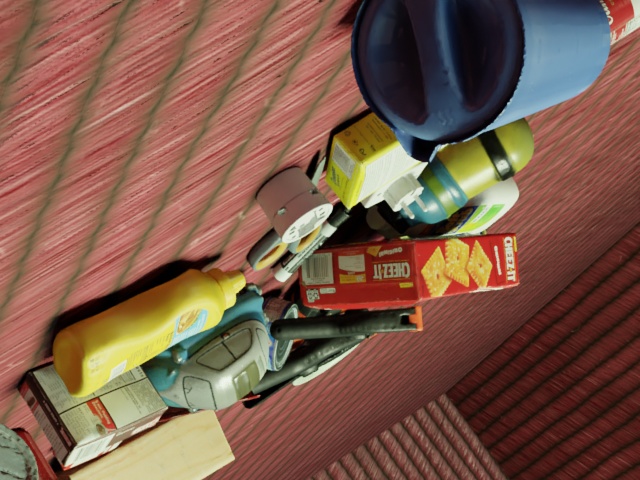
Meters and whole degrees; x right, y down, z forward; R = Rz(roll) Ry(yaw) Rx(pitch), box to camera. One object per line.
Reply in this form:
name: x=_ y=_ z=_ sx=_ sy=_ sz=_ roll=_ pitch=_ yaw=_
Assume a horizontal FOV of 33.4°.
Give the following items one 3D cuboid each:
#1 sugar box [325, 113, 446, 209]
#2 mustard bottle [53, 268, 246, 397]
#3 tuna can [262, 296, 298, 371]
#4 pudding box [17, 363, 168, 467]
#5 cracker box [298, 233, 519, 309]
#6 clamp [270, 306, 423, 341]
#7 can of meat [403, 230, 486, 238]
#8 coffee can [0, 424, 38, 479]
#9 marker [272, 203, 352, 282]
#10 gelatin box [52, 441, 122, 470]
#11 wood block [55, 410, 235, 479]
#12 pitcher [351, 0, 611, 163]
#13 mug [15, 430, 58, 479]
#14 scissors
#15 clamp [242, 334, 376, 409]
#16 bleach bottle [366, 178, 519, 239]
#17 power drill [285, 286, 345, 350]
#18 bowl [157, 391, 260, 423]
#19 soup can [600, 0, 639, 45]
sugar box: x=0.089 y=-0.106 z=1.000 sx=0.176 sy=0.048 sz=0.093 roll=-35 pitch=165 yaw=-18
mustard bottle: x=-0.149 y=0.074 z=0.987 sx=0.191 sy=0.058 sz=0.096 roll=-27 pitch=162 yaw=-31
tuna can: x=-0.055 y=0.112 z=1.268 sx=0.086 sy=0.034 sz=0.086 roll=15 pitch=90 yaw=-77
pudding box: x=-0.214 y=0.150 z=1.014 sx=0.113 sy=0.090 sz=0.039 roll=-19 pitch=156 yaw=-46
cracker box: x=0.104 y=0.035 z=1.216 sx=0.164 sy=0.072 sz=0.213 roll=-6 pitch=178 yaw=39
clamp: x=0.042 y=0.096 z=1.216 sx=0.172 sy=0.039 sz=0.120 roll=-4 pitch=-179 yaw=23
can of meat: x=0.161 y=0.010 z=1.428 sx=0.102 sy=0.057 sz=0.083 roll=-9 pitch=-179 yaw=36
coffee can: x=-0.340 y=0.245 z=0.993 sx=0.140 sy=0.103 sz=0.102 roll=-46 pitch=162 yaw=32
marker: x=-0.008 y=0.001 z=1.158 sx=0.121 sy=0.020 sz=0.020 roll=-45 pitch=163 yaw=27
gelatin box: x=-0.261 y=0.228 z=1.259 sx=0.073 sy=0.030 sz=0.089 roll=-47 pitch=162 yaw=31
wood block: x=-0.227 y=0.290 z=1.358 sx=0.205 sy=0.090 sz=0.091 roll=-26 pitch=-177 yaw=-34
pitcher: x=0.141 y=-0.161 z=0.823 sx=0.149 sy=0.145 sz=0.242 roll=-32 pitch=173 yaw=34
mug: x=-0.320 y=0.255 z=1.108 sx=0.093 sy=0.081 sz=0.117 roll=-30 pitch=164 yaw=-24
scissors: x=-0.033 y=-0.018 z=1.050 sx=0.096 sy=0.016 sz=0.202 roll=-34 pitch=164 yaw=-10
clamp: x=-0.025 y=0.162 z=1.387 sx=0.210 sy=0.036 sz=0.164 roll=-27 pitch=169 yaw=-10
bleach bottle: x=0.136 y=-0.038 z=1.279 sx=0.250 sy=0.068 sz=0.103 roll=-13 pitch=157 yaw=-49
power drill: x=0.036 y=0.060 z=1.359 sx=0.187 sy=0.057 sz=0.185 roll=-22 pitch=164 yaw=-33
bowl: x=-0.152 y=0.173 z=1.225 sx=0.162 sy=0.055 sz=0.162 roll=-14 pitch=173 yaw=-2
soup can: x=0.273 y=-0.223 z=1.011 sx=0.102 sy=0.068 sz=0.068 roll=-33 pitch=164 yaw=-14
